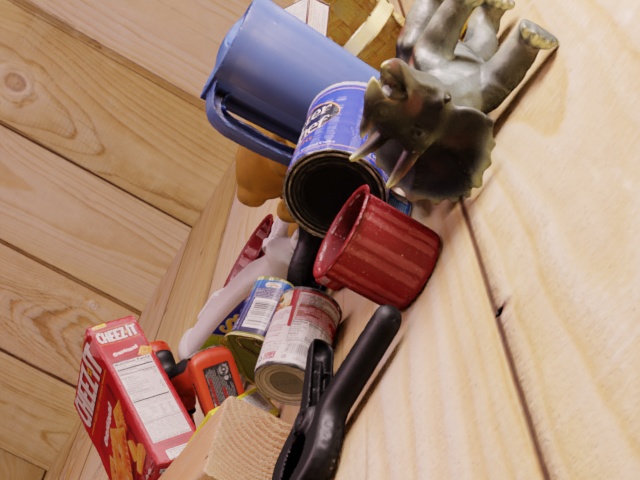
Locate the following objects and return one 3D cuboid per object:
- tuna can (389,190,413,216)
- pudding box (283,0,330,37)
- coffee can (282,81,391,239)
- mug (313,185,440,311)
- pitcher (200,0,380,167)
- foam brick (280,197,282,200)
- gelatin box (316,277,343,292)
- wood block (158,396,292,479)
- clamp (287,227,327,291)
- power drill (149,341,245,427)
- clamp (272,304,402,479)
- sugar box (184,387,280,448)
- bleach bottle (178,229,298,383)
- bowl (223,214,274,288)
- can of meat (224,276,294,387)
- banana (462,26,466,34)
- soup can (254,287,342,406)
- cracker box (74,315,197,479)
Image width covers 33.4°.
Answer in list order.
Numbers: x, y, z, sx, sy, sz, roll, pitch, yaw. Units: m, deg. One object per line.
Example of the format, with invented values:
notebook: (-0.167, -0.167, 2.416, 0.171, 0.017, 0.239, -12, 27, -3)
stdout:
tuna can: (0.058, -0.012, 1.094, 0.086, 0.033, 0.086, -57, 11, 18)
pudding box: (-0.034, -0.232, 1.306, 0.090, 0.039, 0.113, -14, 66, 46)
coffee can: (0.025, -0.080, 1.056, 0.103, 0.102, 0.140, -53, 12, 35)
mug: (0.053, 0.005, 0.948, 0.093, 0.081, 0.117, -55, 12, 29)
pitcher: (-0.006, -0.152, 1.188, 0.149, 0.242, 0.145, -59, 11, 10)
foam brick: (-0.004, -0.068, 1.409, 0.053, 0.078, 0.051, -47, 19, 51)
gelatin box: (0.033, 0.007, 1.170, 0.089, 0.030, 0.073, -64, 11, -20)
wood block: (-0.102, 0.249, 1.017, 0.206, 0.090, 0.090, -51, 15, 42)
clamp: (-0.008, 0.001, 1.204, 0.120, 0.039, 0.171, 8, -83, -57)
power drill: (-0.156, 0.207, 1.302, 0.057, 0.184, 0.188, -19, 0, -35)
clamp: (0.004, 0.154, 0.913, 0.165, 0.036, 0.210, -43, 23, 56)
sugar box: (-0.121, 0.242, 1.152, 0.176, 0.048, 0.093, -52, -18, 27)
bleach bottle: (-0.081, 0.075, 1.322, 0.251, 0.102, 0.068, -55, 15, 35)
bowl: (-0.088, 0.044, 1.567, 0.162, 0.055, 0.162, -58, 11, 18)
can of meat: (-0.052, 0.101, 1.160, 0.102, 0.058, 0.083, 69, -144, -45)
banana: (0.156, -0.264, 1.240, 0.197, 0.037, 0.069, -54, -15, -16)
soup can: (-0.021, 0.106, 1.070, 0.069, 0.068, 0.102, -50, 16, 45)
cracker box: (-0.226, 0.226, 1.297, 0.214, 0.072, 0.164, 54, 142, 31)
